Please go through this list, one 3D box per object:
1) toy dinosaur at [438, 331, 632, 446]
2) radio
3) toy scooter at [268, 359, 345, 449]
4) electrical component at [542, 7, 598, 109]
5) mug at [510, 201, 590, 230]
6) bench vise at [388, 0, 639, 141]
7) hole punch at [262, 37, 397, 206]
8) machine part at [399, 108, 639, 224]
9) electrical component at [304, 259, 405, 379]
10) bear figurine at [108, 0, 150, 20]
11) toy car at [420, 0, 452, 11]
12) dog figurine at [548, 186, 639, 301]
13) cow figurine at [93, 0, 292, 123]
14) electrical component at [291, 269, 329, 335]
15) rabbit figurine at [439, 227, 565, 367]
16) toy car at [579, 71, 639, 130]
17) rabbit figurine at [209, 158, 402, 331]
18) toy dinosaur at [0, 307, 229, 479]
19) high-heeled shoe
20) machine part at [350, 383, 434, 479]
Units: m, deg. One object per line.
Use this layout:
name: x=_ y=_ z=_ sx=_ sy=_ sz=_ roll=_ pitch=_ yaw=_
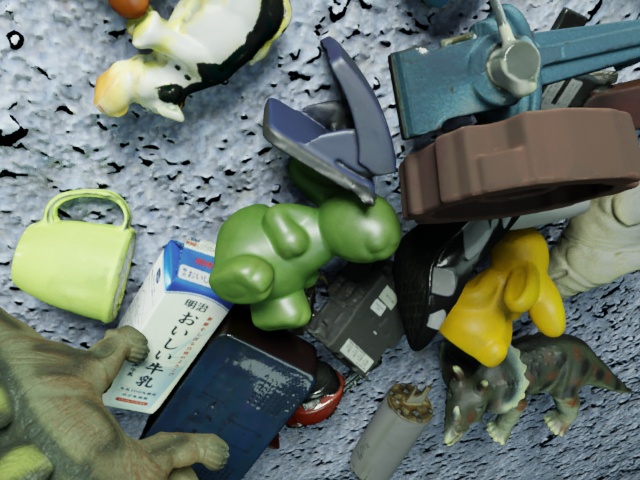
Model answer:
toy dinosaur: x=0.333 y=0.201 z=0.818 sx=0.405 sy=0.131 sz=0.192 roll=-9 pitch=130 yaw=-18
radio: x=-0.115 y=0.200 z=0.648 sx=0.131 sy=0.073 sz=0.229 roll=33 pitch=105 yaw=-11
toy scooter: x=-0.049 y=0.239 z=0.752 sx=0.184 sy=0.075 sz=0.135 roll=-15 pitch=129 yaw=-1
electrical component: x=0.234 y=-0.164 z=0.540 sx=0.075 sy=0.048 sz=0.119 roll=12 pitch=124 yaw=-26
mug: x=0.237 y=-0.050 z=0.619 sx=0.107 sy=0.081 sz=0.109 roll=-17 pitch=163 yaw=8
bench vise: x=0.171 y=-0.141 z=0.431 sx=0.241 sy=0.223 sz=0.128 roll=-12 pitch=88 yaw=0
hole punch: x=0.021 y=-0.108 z=0.470 sx=0.115 sy=0.142 sz=0.092 roll=32 pitch=109 yaw=-21
machine part: x=0.151 y=-0.053 z=0.423 sx=0.179 sy=0.179 sz=0.056 roll=-6 pitch=85 yaw=-12
electrical component: x=0.057 y=0.088 z=0.652 sx=0.134 sy=0.058 sz=0.114 roll=-50 pitch=137 yaw=-11
bear figurine: x=-0.093 y=-0.251 z=0.344 sx=0.120 sy=0.132 sz=0.196 roll=50 pitch=139 yaw=3
toy car: x=0.096 y=-0.248 z=0.397 sx=0.109 sy=0.103 sz=0.161 roll=-26 pitch=128 yaw=5
dog figurine: x=0.324 y=-0.005 z=0.669 sx=0.191 sy=0.121 sz=0.172 roll=-19 pitch=98 yaw=21
cow figurine: x=-0.105 y=-0.153 z=0.436 sx=0.167 sy=0.068 sz=0.098 roll=-43 pitch=133 yaw=18
electrical component: x=-0.030 y=0.072 z=0.649 sx=0.078 sy=0.045 sz=0.102 roll=7 pitch=127 yaw=13
rabbit figurine: x=0.217 y=0.057 z=0.658 sx=0.122 sy=0.162 sz=0.173 roll=32 pitch=96 yaw=-21
toy car: x=0.359 y=-0.150 z=0.585 sx=0.202 sy=0.053 sz=0.089 roll=-13 pitch=110 yaw=-8
rabbit figurine: x=-0.001 y=-0.002 z=0.526 sx=0.170 sy=0.159 sz=0.121 roll=-17 pitch=134 yaw=20
toy dinosaur: x=-0.244 y=0.144 z=0.476 sx=0.105 sy=0.472 sz=0.198 roll=-58 pitch=161 yaw=18
high-heeled shoe: x=0.165 y=0.008 z=0.580 sx=0.145 sy=0.086 sz=0.248 roll=-6 pitch=121 yaw=-16
machine part: x=0.110 y=0.310 z=0.853 sx=0.079 sy=0.079 sz=0.243 roll=8 pitch=125 yaw=-22
